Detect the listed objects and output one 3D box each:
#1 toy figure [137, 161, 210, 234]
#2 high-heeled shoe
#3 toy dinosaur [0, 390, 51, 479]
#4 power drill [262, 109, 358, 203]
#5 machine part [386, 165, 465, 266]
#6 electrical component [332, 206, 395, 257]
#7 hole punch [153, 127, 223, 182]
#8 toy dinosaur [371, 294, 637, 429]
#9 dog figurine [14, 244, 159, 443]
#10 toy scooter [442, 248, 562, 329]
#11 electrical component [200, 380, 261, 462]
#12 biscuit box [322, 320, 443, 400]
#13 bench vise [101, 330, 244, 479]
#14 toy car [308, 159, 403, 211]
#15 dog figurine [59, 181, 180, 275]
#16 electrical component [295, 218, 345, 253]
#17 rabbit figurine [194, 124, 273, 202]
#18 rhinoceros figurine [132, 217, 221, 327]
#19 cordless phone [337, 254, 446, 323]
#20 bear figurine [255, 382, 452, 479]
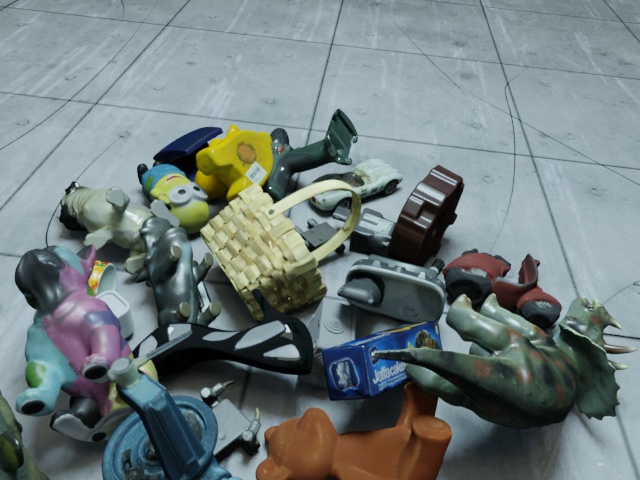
[{"bbox_3d":[-0.257,-0.079,0.947,0.082,0.089,0.180,-38,47,-22],"label":"toy figure"},{"bbox_3d":[-0.131,0.160,0.677,0.249,0.086,0.145,-32,57,-3],"label":"high-heeled shoe"},{"bbox_3d":[-0.383,0.179,0.559,0.472,0.198,0.105,28,44,21],"label":"toy dinosaur"},{"bbox_3d":[-0.035,-0.170,1.012,0.207,0.085,0.232,-13,42,28],"label":"power drill"},{"bbox_3d":[0.174,-0.031,0.872,0.056,0.179,0.179,29,47,21],"label":"machine part"},{"bbox_3d":[0.078,-0.016,0.933,0.119,0.047,0.075,16,43,13],"label":"electrical component"},{"bbox_3d":[-0.252,-0.171,1.046,0.116,0.092,0.142,22,47,23],"label":"hole punch"},{"bbox_3d":[0.236,0.156,0.629,0.192,0.131,0.404,28,22,36],"label":"toy dinosaur"},{"bbox_3d":[-0.281,0.107,0.640,0.108,0.191,0.219,-30,48,0],"label":"dog figurine"},{"bbox_3d":[0.292,0.060,0.852,0.184,0.075,0.135,21,44,13],"label":"toy scooter"},{"bbox_3d":[-0.118,0.220,0.652,0.078,0.045,0.102,-25,50,-32],"label":"electrical component"},{"bbox_3d":[0.085,0.144,0.666,0.063,0.059,0.202,-14,-7,35],"label":"biscuit box"},{"bbox_3d":[-0.138,0.213,0.529,0.224,0.240,0.129,22,46,41],"label":"bench vise"},{"bbox_3d":[0.070,-0.107,1.028,0.202,0.056,0.074,-23,49,-27],"label":"toy car"},{"bbox_3d":[-0.327,-0.030,0.888,0.191,0.172,0.121,20,74,53],"label":"dog figurine"},{"bbox_3d":[-0.002,-0.003,0.930,0.063,0.021,0.094,-28,52,-31],"label":"electrical component"},{"bbox_3d":[-0.167,-0.133,0.958,0.122,0.173,0.162,36,55,-23],"label":"rabbit figurine"},{"bbox_3d":[-0.211,0.052,0.774,0.073,0.112,0.190,3,61,-49],"label":"rhinoceros figurine"},{"bbox_3d":[0.099,0.074,0.739,0.147,0.088,0.184,15,2,12],"label":"cordless phone"},{"bbox_3d":[0.033,0.224,0.609,0.196,0.131,0.120,13,12,3],"label":"bear figurine"}]
